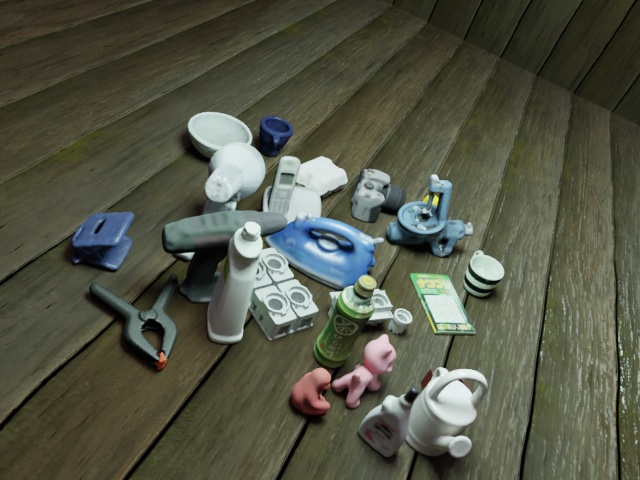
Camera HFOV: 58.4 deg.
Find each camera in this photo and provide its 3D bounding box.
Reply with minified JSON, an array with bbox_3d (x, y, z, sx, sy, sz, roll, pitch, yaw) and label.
[{"bbox_3d":[0.160,-0.120,1.522,0.137,0.101,0.143,17,40,-8],"label":"camera"}]

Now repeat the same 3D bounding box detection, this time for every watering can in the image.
[{"bbox_3d":[0.229,0.300,1.014,0.101,0.194,0.172,-2,46,-27],"label":"watering can"}]

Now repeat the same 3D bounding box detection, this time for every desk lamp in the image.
[{"bbox_3d":[-0.206,-0.080,1.210,0.118,0.213,0.203,22,39,-2],"label":"desk lamp"}]

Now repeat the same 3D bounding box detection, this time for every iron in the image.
[{"bbox_3d":[0.012,0.005,1.279,0.258,0.141,0.119,22,39,-1],"label":"iron"}]

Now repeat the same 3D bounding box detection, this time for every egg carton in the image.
[{"bbox_3d":[-0.002,-0.162,1.514,0.107,0.069,0.151,40,42,19],"label":"egg carton"}]

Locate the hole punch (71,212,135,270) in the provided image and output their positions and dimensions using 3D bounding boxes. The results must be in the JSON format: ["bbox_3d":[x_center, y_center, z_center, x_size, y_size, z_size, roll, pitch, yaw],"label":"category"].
[{"bbox_3d":[-0.425,-0.008,1.120,0.101,0.091,0.108,17,40,-8],"label":"hole punch"}]

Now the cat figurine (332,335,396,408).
[{"bbox_3d":[0.094,0.238,1.078,0.067,0.117,0.128,41,43,20],"label":"cat figurine"}]

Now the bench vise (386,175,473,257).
[{"bbox_3d":[0.293,-0.069,1.436,0.208,0.219,0.121,-1,45,-27],"label":"bench vise"}]

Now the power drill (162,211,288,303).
[{"bbox_3d":[-0.192,0.026,1.103,0.230,0.208,0.075,-1,45,-27],"label":"power drill"}]

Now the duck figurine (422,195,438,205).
[{"bbox_3d":[0.288,-0.084,1.556,0.105,0.086,0.077,-10,50,-34],"label":"duck figurine"}]

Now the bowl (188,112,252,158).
[{"bbox_3d":[-0.265,-0.257,1.489,0.168,0.074,0.167,14,40,-12],"label":"bowl"}]

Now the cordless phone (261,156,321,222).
[{"bbox_3d":[-0.055,-0.110,1.340,0.148,0.185,0.094,0,45,-26],"label":"cordless phone"}]

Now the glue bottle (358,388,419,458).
[{"bbox_3d":[0.127,0.302,0.978,0.078,0.173,0.037,34,41,13],"label":"glue bottle"}]

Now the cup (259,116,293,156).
[{"bbox_3d":[-0.126,-0.267,1.551,0.092,0.095,0.117,11,41,-15],"label":"cup"}]

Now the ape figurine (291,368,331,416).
[{"bbox_3d":[-0.008,0.264,1.018,0.076,0.092,0.078,14,40,-11],"label":"ape figurine"}]
